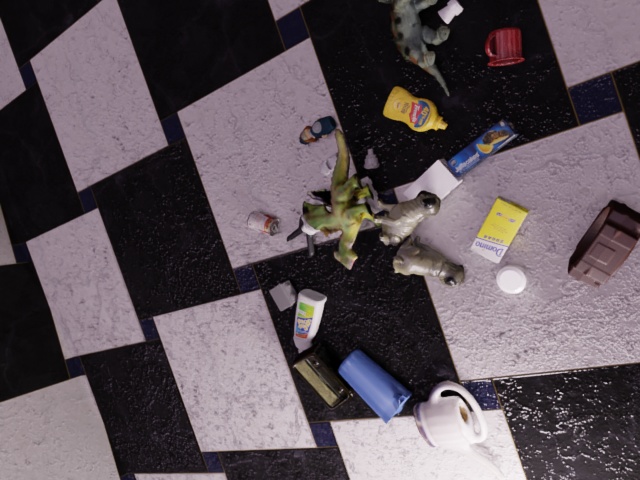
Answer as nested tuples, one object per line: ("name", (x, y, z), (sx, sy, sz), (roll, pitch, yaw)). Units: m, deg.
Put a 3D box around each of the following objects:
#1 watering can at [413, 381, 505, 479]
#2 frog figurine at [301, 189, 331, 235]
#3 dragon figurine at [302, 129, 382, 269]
("watering can", (0.434, 0.618, 1.643), (0.222, 0.348, 0.105), (-23, -1, 33))
("frog figurine", (0.005, -0.087, 1.734), (0.138, 0.156, 0.125), (20, 38, 8))
("dragon figurine", (0.044, -0.112, 1.592), (0.241, 0.411, 0.123), (-22, -2, 25))
